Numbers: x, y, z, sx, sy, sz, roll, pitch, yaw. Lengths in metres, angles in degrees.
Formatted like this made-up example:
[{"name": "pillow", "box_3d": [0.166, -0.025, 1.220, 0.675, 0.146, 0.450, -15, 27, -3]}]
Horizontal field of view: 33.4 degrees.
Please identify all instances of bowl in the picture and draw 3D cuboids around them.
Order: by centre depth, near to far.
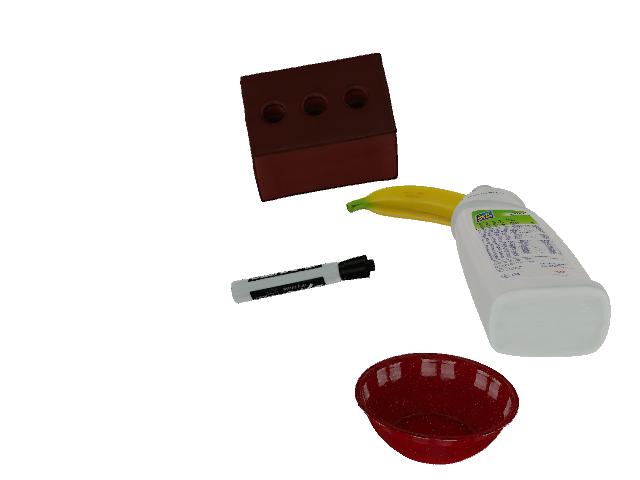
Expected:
[{"name": "bowl", "box_3d": [0.114, 0.174, 1.064, 0.162, 0.055, 0.162, 1, 24, 0]}]

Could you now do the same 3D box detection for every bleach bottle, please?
[{"name": "bleach bottle", "box_3d": [0.177, 0.012, 0.962, 0.102, 0.068, 0.251, -1, 26, -1]}]

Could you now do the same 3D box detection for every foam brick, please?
[{"name": "foam brick", "box_3d": [0.000, -0.060, 0.574, 0.078, 0.053, 0.051, -10, -25, 2]}]

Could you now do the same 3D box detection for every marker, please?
[{"name": "marker", "box_3d": [-0.014, 0.032, 0.881, 0.121, 0.020, 0.020, -12, -3, 13]}]

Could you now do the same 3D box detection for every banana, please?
[{"name": "banana", "box_3d": [0.130, -0.028, 1.147, 0.198, 0.037, 0.069, 11, 39, 26]}]
